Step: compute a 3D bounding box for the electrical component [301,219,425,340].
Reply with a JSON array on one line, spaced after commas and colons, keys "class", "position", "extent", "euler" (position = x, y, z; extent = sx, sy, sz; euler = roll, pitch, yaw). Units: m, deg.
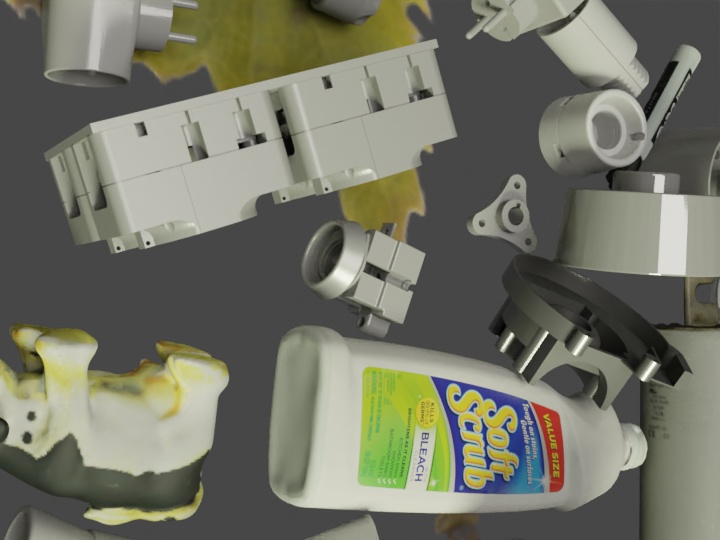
[{"class": "electrical component", "position": [0.000, 0.000, 0.623], "extent": [0.055, 0.048, 0.066], "euler": [25, 77, -32]}]

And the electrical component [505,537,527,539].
[{"class": "electrical component", "position": [0.099, 0.203, 0.608], "extent": [0.089, 0.150, 0.061], "euler": [-5, 90, -27]}]

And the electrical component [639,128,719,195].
[{"class": "electrical component", "position": [0.244, -0.052, 0.751], "extent": [0.099, 0.064, 0.099], "euler": [1, 89, -41]}]

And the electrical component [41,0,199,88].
[{"class": "electrical component", "position": [-0.123, -0.135, 0.563], "extent": [0.079, 0.044, 0.077], "euler": [3, 87, -27]}]

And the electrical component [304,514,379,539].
[{"class": "electrical component", "position": [-0.009, 0.189, 0.586], "extent": [0.064, 0.099, 0.099], "euler": [-11, 94, -21]}]

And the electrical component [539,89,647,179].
[{"class": "electrical component", "position": [0.153, -0.089, 0.701], "extent": [0.055, 0.047, 0.055], "euler": [1, 88, -27]}]

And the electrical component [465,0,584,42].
[{"class": "electrical component", "position": [0.095, -0.167, 0.664], "extent": [0.077, 0.066, 0.047], "euler": [-44, 107, -21]}]

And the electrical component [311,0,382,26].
[{"class": "electrical component", "position": [-0.018, -0.170, 0.619], "extent": [0.062, 0.043, 0.043], "euler": [18, 81, -24]}]

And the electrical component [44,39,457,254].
[{"class": "electrical component", "position": [-0.055, -0.061, 0.562], "extent": [0.186, 0.105, 0.060], "euler": [-19, 97, -26]}]

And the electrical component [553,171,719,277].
[{"class": "electrical component", "position": [0.178, -0.031, 0.674], "extent": [0.108, 0.108, 0.060], "euler": [1, 96, -27]}]

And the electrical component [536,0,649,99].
[{"class": "electrical component", "position": [0.158, -0.142, 0.705], "extent": [0.081, 0.043, 0.043], "euler": [41, 72, -26]}]

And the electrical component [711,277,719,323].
[{"class": "electrical component", "position": [0.296, 0.019, 0.769], "extent": [0.080, 0.051, 0.080], "euler": [1, 88, -27]}]

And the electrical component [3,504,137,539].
[{"class": "electrical component", "position": [-0.145, 0.148, 0.547], "extent": [0.065, 0.044, 0.044], "euler": [22, 79, -30]}]
